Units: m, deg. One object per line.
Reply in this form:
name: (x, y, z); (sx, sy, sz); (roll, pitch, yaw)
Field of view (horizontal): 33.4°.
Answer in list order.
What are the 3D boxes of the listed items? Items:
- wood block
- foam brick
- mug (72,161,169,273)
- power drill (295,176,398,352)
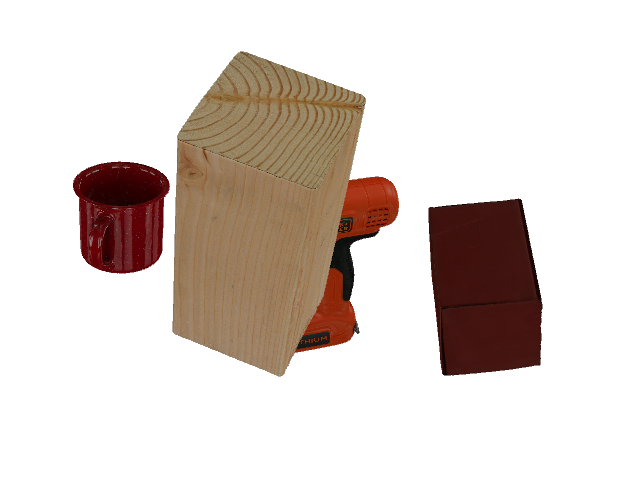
wood block: (-0.040, -0.011, 0.717); (0.091, 0.090, 0.206); (22, -39, 9)
foam brick: (0.085, 0.023, 0.560); (0.051, 0.053, 0.078); (-4, 43, 5)
mug: (-0.199, -0.015, 1.047); (0.093, 0.081, 0.117); (10, 32, 5)
power drill: (-0.026, 0.026, 0.978); (0.184, 0.188, 0.057); (-8, 47, -15)
